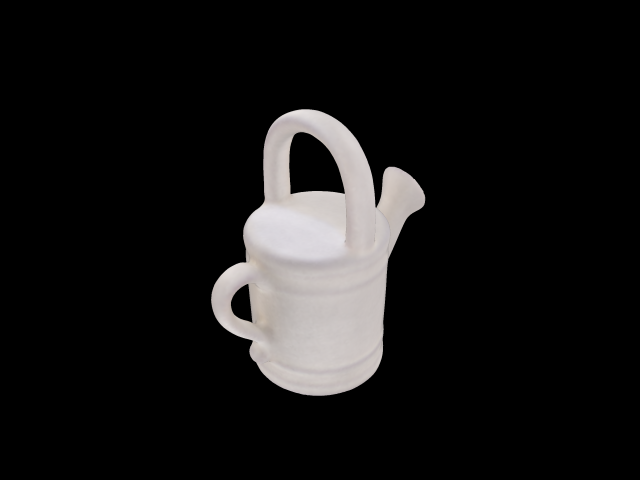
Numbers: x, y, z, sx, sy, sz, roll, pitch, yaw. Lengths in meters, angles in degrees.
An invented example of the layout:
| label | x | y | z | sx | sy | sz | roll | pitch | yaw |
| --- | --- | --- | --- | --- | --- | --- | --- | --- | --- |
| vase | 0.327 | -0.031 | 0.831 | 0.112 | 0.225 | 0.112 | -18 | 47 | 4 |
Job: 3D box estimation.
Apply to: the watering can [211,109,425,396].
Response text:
| label | x | y | z | sx | sy | sz | roll | pitch | yaw |
| --- | --- | --- | --- | --- | --- | --- | --- | --- | --- |
| watering can | 0.002 | 0.001 | 0.401 | 0.100 | 0.194 | 0.173 | 15 | 36 | 23 |
